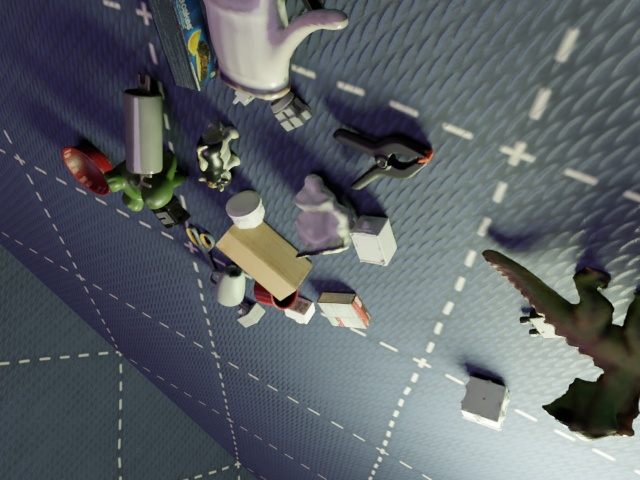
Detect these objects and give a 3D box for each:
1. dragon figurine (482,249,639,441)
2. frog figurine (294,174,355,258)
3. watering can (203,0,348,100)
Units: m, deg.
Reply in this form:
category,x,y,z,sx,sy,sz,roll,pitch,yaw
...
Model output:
category,x,y,z,sx,sy,sz,roll,pitch,yaw
dragon figurine,0.420,0.183,0.801,0.412,0.248,0.119,22,147,16
frog figurine,0.003,-0.052,1.028,0.136,0.123,0.160,-10,88,56
watering can,-0.083,-0.299,0.743,0.353,0.105,0.219,45,154,31
